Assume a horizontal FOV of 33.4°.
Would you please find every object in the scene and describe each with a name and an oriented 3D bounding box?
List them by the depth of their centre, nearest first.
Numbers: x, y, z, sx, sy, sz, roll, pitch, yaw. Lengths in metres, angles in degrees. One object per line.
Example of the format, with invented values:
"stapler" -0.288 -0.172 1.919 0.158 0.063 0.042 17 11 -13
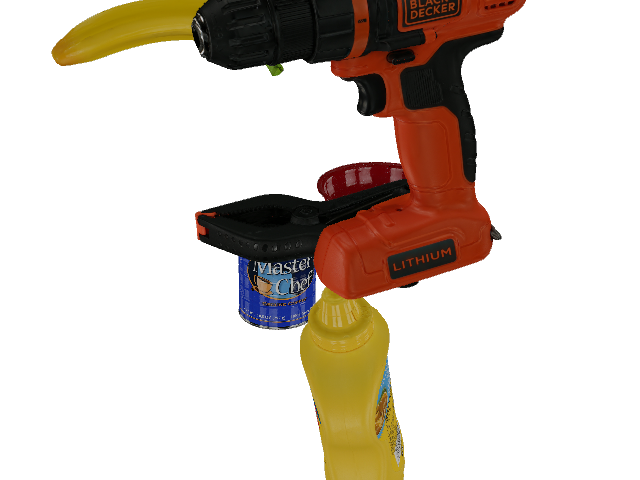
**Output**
"power drill" 0.028 -0.063 0.579 0.184 0.188 0.057 -15 33 -17
"mustard bottle" 0.022 0.099 0.713 0.058 0.096 0.191 -1 -45 9
"banana" -0.130 -0.180 0.922 0.197 0.069 0.037 1 -33 -2
"clamp" -0.006 -0.016 0.967 0.210 0.036 0.164 5 31 11
"bowl" 0.074 -0.033 1.178 0.162 0.055 0.162 4 25 -2
"coffee can" -0.056 0.029 1.377 0.103 0.140 0.103 1 25 -1
